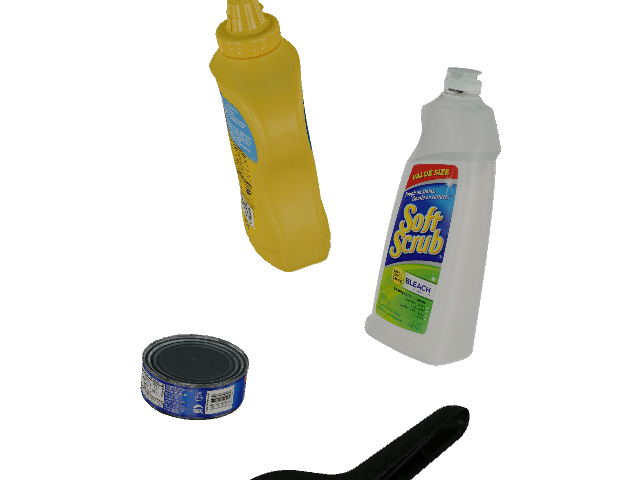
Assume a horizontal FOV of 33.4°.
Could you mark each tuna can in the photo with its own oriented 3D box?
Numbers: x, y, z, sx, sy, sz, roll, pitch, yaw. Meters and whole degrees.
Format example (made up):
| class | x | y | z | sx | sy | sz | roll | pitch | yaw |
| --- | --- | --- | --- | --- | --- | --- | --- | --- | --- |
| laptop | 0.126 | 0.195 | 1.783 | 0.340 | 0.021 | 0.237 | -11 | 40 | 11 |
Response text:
| class | x | y | z | sx | sy | sz | roll | pitch | yaw |
| --- | --- | --- | --- | --- | --- | --- | --- | --- | --- |
| tuna can | -0.102 | 0.110 | 0.862 | 0.086 | 0.034 | 0.086 | 7 | 21 | -3 |

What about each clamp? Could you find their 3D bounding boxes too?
| class | x | y | z | sx | sy | sz | roll | pitch | yaw |
| --- | --- | --- | --- | --- | --- | --- | --- | --- | --- |
| clamp | 0.013 | 0.165 | 0.649 | 0.210 | 0.036 | 0.164 | -6 | 29 | 3 |

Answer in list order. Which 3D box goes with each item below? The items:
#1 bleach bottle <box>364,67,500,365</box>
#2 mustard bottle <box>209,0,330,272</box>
| class | x | y | z | sx | sy | sz | roll | pitch | yaw |
| --- | --- | --- | --- | --- | --- | --- | --- | --- | --- |
| bleach bottle | 0.101 | -0.025 | 0.927 | 0.067 | 0.251 | 0.103 | -9 | 23 | -39 |
| mustard bottle | -0.037 | -0.078 | 0.723 | 0.058 | 0.191 | 0.096 | -18 | 39 | -9 |
